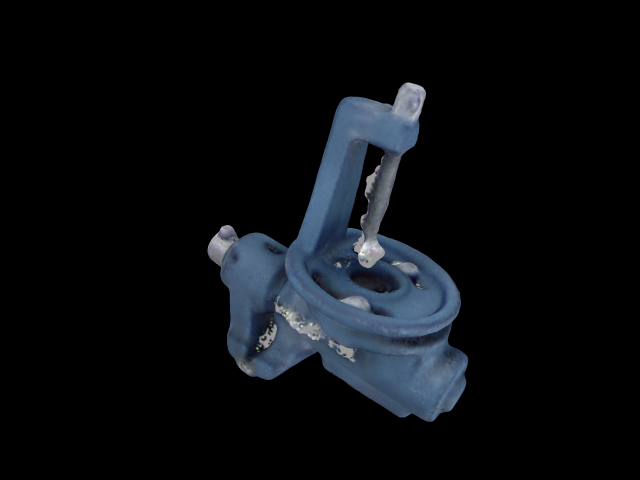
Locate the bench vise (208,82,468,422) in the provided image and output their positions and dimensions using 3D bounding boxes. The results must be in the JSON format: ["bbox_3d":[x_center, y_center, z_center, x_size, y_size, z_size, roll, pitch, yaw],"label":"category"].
[{"bbox_3d":[0.000,0.005,0.389,0.207,0.220,0.122,5,20,15],"label":"bench vise"}]
